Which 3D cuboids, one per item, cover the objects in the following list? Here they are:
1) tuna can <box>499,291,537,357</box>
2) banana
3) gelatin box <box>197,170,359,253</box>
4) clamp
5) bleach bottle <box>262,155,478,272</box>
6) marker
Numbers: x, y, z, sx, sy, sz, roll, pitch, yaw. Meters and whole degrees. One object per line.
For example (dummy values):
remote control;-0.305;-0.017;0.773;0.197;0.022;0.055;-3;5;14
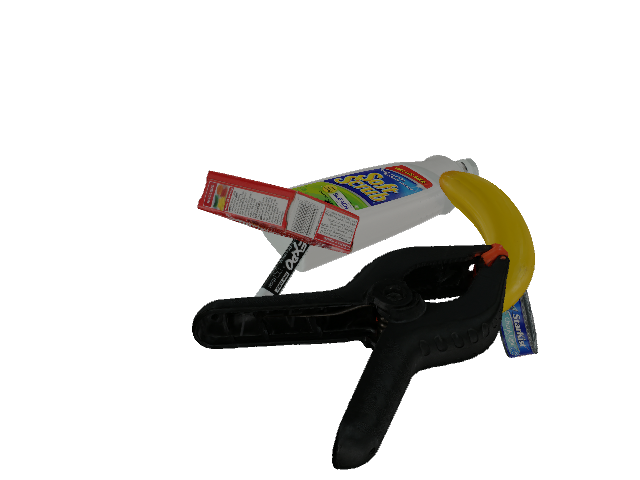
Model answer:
tuna can;0.225;0.091;1.228;0.034;0.086;0.086;-12;-3;15
banana;0.138;-0.003;0.877;0.069;0.037;0.197;-3;38;4
gelatin box;-0.026;-0.018;0.717;0.073;0.030;0.089;15;-2;32
clamp;0.037;0.048;0.523;0.171;0.039;0.120;-19;46;-25
bleach bottle;0.064;-0.047;1.195;0.250;0.068;0.103;-21;43;-24
marker;-0.024;0.013;1.006;0.020;0.121;0.020;30;-16;9
